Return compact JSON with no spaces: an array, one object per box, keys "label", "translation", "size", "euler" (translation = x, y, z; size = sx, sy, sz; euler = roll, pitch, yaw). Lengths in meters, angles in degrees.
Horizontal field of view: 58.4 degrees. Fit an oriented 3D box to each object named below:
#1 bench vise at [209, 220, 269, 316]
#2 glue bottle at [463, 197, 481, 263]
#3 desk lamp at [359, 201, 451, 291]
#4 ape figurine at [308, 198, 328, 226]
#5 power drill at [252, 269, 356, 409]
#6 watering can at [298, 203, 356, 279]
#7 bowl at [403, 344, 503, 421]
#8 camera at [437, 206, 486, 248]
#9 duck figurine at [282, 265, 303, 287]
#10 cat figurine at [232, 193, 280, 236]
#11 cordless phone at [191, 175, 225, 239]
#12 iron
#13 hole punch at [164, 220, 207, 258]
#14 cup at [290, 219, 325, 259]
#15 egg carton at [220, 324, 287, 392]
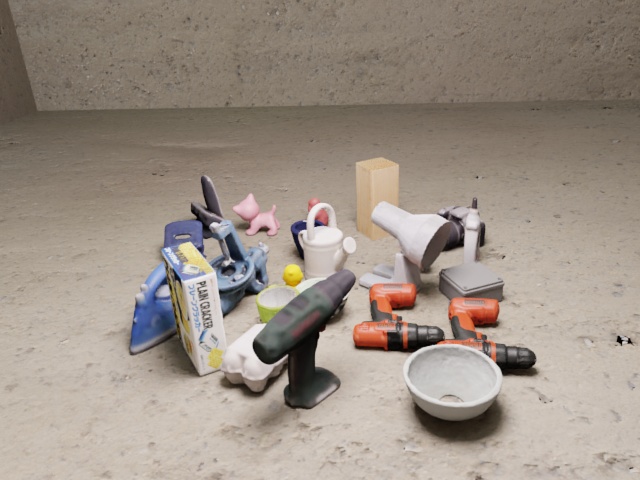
[{"label":"bench vise","translation":[-0.200,0.039,1.317],"size":[0.121,0.220,0.207],"euler":[3,26,13]},{"label":"glue bottle","translation":[0.383,-0.025,1.436],"size":[0.037,0.173,0.078],"euler":[6,27,18]},{"label":"desk lamp","translation":[0.190,0.024,1.309],"size":[0.202,0.214,0.118],"euler":[17,32,36]},{"label":"ape figurine","translation":[-0.014,-0.082,1.696],"size":[0.076,0.092,0.078],"euler":[10,29,25]},{"label":"power drill","translation":[-0.016,0.180,1.014],"size":[0.075,0.209,0.230],"euler":[20,34,39]},{"label":"watering can","translation":[0.014,0.004,1.394],"size":[0.172,0.194,0.101],"euler":[7,28,21]},{"label":"bowl","translation":[0.225,0.256,0.984],"size":[0.167,0.075,0.167],"euler":[-2,26,1]},{"label":"camera","translation":[0.355,-0.038,1.550],"size":[0.137,0.101,0.142],"euler":[-16,29,-25]},{"label":"duck figurine","translation":[-0.063,0.101,1.326],"size":[0.077,0.086,0.104],"euler":[-1,26,4]},{"label":"cat figurine","translation":[-0.186,-0.077,1.674],"size":[0.127,0.118,0.067],"euler":[-1,26,5]},{"label":"cordless phone","translation":[-0.330,-0.112,1.686],"size":[0.094,0.185,0.147],"euler":[-20,30,-31]},{"label":"iron","translation":[-0.345,0.120,1.255],"size":[0.118,0.141,0.259],"euler":[5,27,17]},{"label":"hole punch","translation":[-0.367,0.004,1.557],"size":[0.109,0.091,0.101],"euler":[-6,26,-7]},{"label":"cup","translation":[-0.017,0.005,1.511],"size":[0.117,0.095,0.092],"euler":[7,28,21]},{"label":"egg carton","translation":[-0.114,0.222,1.100],"size":[0.107,0.069,0.151],"euler":[12,30,29]}]
